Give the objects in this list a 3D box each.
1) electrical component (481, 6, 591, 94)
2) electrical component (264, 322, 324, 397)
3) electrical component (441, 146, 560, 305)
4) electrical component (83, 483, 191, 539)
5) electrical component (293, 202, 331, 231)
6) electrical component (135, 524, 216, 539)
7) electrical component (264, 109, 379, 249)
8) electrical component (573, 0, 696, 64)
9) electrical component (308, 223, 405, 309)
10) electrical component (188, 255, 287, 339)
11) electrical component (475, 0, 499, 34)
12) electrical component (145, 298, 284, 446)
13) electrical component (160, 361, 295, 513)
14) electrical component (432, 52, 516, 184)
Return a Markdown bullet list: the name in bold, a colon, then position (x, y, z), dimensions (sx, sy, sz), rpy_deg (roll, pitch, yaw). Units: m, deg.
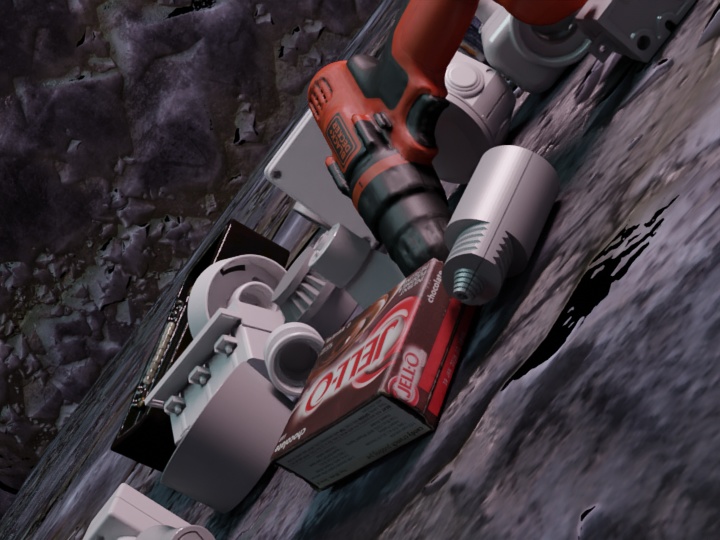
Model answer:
- **electrical component**: position (0.125, -0.165, 0.696), dimensions (0.095, 0.054, 0.059), rpy_deg (-50, 12, 21)
- **electrical component**: position (-0.044, 0.061, 0.748), dimensions (0.045, 0.045, 0.055), rpy_deg (-55, 10, -1)
- **electrical component**: position (0.065, -0.017, 0.528), dimensions (0.043, 0.043, 0.081), rpy_deg (-38, 20, 57)
- **electrical component**: position (-0.163, 0.204, 0.766), dimensions (0.047, 0.066, 0.076), rpy_deg (-51, 11, 19)
- **electrical component**: position (-0.035, -0.068, 1.083), dimensions (0.047, 0.055, 0.055), rpy_deg (-59, 11, -2)
- **electrical component**: position (-0.120, 0.187, 0.705), dimensions (0.065, 0.044, 0.044), rpy_deg (-29, 27, 55)
- **electrical component**: position (-0.002, -0.090, 0.864), dimensions (0.108, 0.109, 0.056), rpy_deg (-51, 9, 17)
- **electrical component**: position (0.143, -0.142, 0.575), dimensions (0.066, 0.048, 0.055), rpy_deg (-53, 18, 8)
- **electrical component**: position (0.000, 0.000, 0.694), dimensions (0.044, 0.065, 0.044), rpy_deg (-52, 11, 14)
- **electrical component**: position (-0.102, 0.036, 0.947), dimensions (0.064, 0.099, 0.099), rpy_deg (-22, 33, 59)
- **electrical component**: position (0.108, -0.182, 0.797), dimensions (0.048, 0.062, 0.048), rpy_deg (-52, 11, 14)
- **electrical component**: position (-0.109, 0.089, 0.871), dimensions (0.121, 0.079, 0.063), rpy_deg (-48, 42, 30)
- **electrical component**: position (-0.091, 0.114, 0.736), dimensions (0.099, 0.064, 0.099), rpy_deg (-52, 11, 14)
- **electrical component**: position (0.060, -0.100, 0.709), dimensions (0.051, 0.080, 0.080), rpy_deg (-55, 10, -29)
